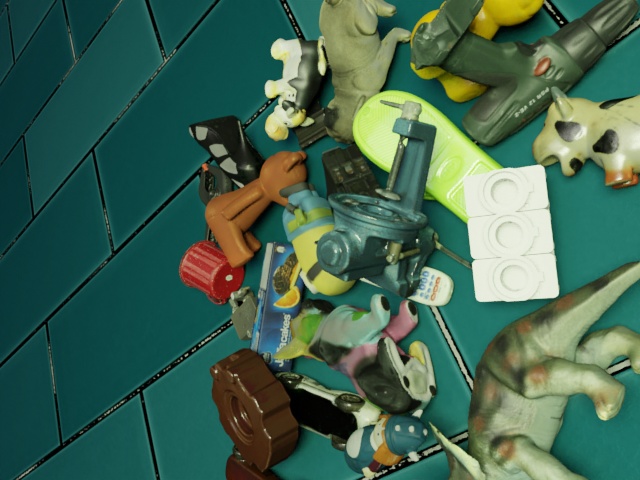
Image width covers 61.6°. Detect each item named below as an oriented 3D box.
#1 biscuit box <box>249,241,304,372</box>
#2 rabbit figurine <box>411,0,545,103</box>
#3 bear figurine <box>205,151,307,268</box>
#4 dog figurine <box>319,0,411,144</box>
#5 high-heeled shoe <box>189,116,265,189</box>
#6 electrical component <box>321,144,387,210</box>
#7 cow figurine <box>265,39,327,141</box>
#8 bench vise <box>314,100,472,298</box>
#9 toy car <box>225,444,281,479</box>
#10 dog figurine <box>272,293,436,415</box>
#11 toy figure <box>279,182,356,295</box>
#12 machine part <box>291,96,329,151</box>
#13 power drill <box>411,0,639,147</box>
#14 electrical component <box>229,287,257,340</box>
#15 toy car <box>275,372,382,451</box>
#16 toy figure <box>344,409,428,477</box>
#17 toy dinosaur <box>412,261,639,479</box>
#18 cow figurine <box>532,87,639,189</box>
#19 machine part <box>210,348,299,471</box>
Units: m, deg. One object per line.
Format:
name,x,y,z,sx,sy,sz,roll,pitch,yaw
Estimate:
biscuit box,-0.067,0.106,0.864,0.059,0.063,0.202,177,102,-73
rabbit figurine,0.215,-0.288,0.704,0.173,0.122,0.162,-30,41,48
bear figurine,-0.089,-0.060,0.906,0.196,0.120,0.132,-29,99,5
dog figurine,0.039,-0.256,0.806,0.121,0.172,0.190,15,83,51
high-heeled shoe,-0.180,-0.161,1.040,0.249,0.086,0.145,18,123,57
electrical component,0.045,-0.071,0.787,0.058,0.114,0.134,-21,60,-9
cow figurine,-0.035,-0.244,0.879,0.098,0.068,0.167,8,89,32
bench vise,0.097,-0.043,0.651,0.129,0.223,0.240,32,116,49
toy car,-0.077,0.389,0.830,0.202,0.053,0.089,11,92,44
dog figurine,0.037,0.163,0.757,0.219,0.108,0.191,-25,68,37
toy figure,-0.004,-0.002,0.809,0.089,0.082,0.180,-36,67,56
machine part,-0.020,-0.228,0.927,0.084,0.039,0.139,-26,66,41
power drill,0.224,-0.228,0.627,0.232,0.207,0.086,-50,42,33
electrical component,-0.125,0.128,0.929,0.078,0.045,0.102,-38,59,25
toy car,0.001,0.251,0.796,0.202,0.056,0.073,8,92,41
toy figure,0.077,0.247,0.653,0.154,0.058,0.064,123,137,-51
toy dinosaur,0.230,0.173,0.597,0.192,0.131,0.404,20,87,39
cow figurine,0.333,-0.123,0.592,0.195,0.085,0.127,-15,77,38
machine part,-0.103,0.256,0.807,0.180,0.056,0.179,29,129,43
